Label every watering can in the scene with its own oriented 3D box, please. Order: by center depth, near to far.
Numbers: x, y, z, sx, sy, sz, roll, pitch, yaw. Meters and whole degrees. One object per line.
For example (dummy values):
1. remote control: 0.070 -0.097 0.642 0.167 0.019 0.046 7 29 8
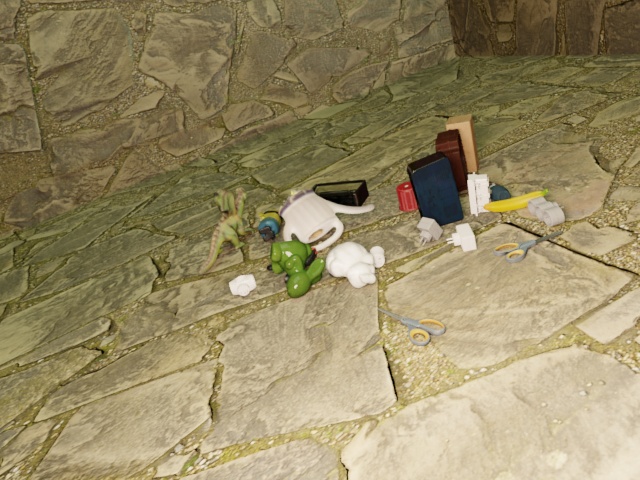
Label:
1. watering can: 0.006 -0.091 1.812 0.351 0.102 0.227 -33 70 -22

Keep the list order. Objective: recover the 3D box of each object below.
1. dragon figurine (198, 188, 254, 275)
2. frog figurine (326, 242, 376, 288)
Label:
1. dragon figurine: -0.362 -0.070 1.915 0.122 0.238 0.418 -1 27 21
2. frog figurine: 0.093 0.073 1.491 0.137 0.122 0.160 -2 10 -14
